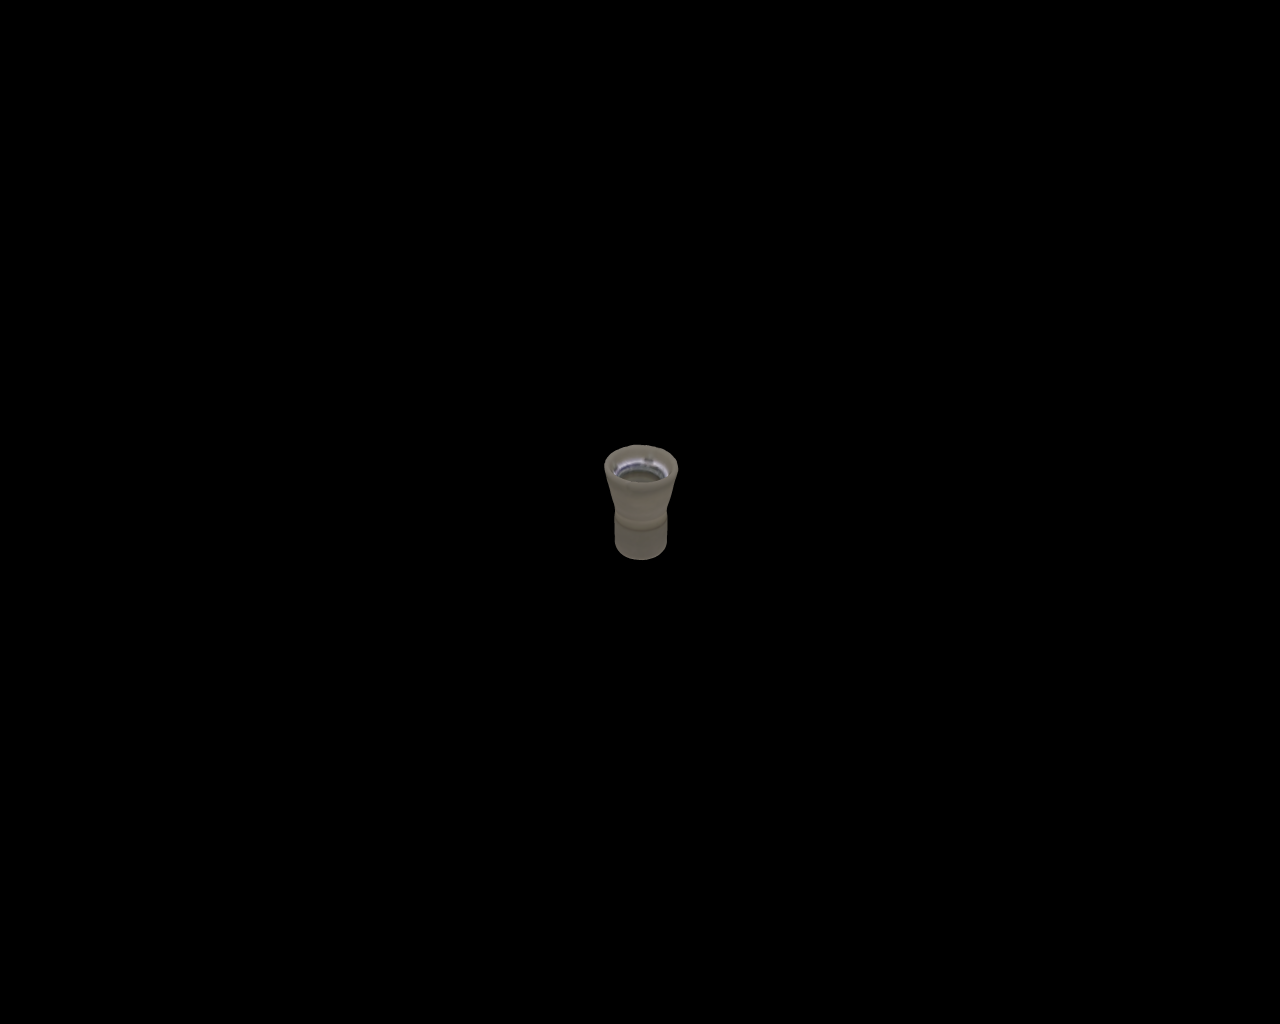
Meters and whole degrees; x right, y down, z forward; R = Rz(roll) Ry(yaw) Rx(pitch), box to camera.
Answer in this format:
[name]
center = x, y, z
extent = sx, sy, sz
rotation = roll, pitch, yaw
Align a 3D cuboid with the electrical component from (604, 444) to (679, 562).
[electrical component]
center = 0.001, -0.003, 0.650
extent = 0.044, 0.065, 0.044
rotation = 0, 36, 0
